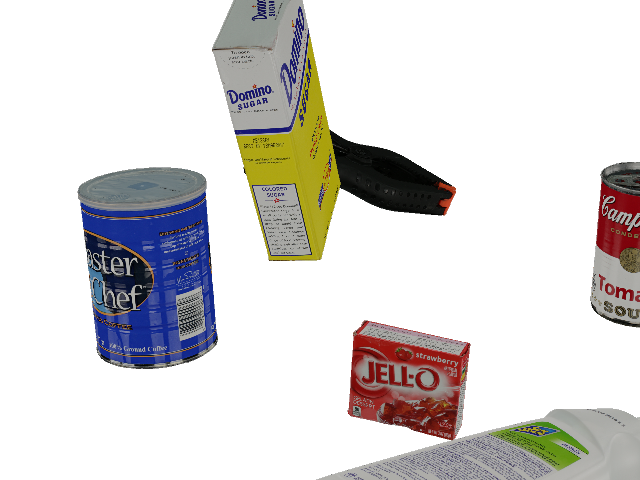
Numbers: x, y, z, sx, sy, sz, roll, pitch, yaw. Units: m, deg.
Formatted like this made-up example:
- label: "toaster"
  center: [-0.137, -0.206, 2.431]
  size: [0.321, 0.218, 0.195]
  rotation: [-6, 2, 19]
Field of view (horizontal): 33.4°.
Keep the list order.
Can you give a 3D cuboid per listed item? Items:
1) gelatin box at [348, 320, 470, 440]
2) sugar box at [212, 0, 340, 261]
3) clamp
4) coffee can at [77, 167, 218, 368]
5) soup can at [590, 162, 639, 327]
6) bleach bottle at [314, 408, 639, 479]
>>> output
- label: "gelatin box"
  center: [0.067, 0.108, 0.826]
  size: [0.089, 0.073, 0.030]
  rotation: [11, 22, 19]
- label: "sugar box"
  center: [-0.025, -0.081, 0.731]
  size: [0.048, 0.176, 0.093]
  rotation: [0, 42, 12]
- label: "clamp"
  center: [0.027, -0.068, 1.025]
  size: [0.210, 0.036, 0.164]
  rotation: [23, 29, 1]
- label: "coffee can"
  center: [-0.140, 0.020, 0.877]
  size: [0.103, 0.140, 0.103]
  rotation: [-2, 19, 1]
- label: "soup can"
  center: [0.229, 0.002, 0.758]
  size: [0.068, 0.102, 0.068]
  rotation: [-1, 22, 0]
- label: "bleach bottle"
  center: [0.112, 0.145, 0.597]
  size: [0.250, 0.068, 0.103]
  rotation: [-10, 21, -31]
